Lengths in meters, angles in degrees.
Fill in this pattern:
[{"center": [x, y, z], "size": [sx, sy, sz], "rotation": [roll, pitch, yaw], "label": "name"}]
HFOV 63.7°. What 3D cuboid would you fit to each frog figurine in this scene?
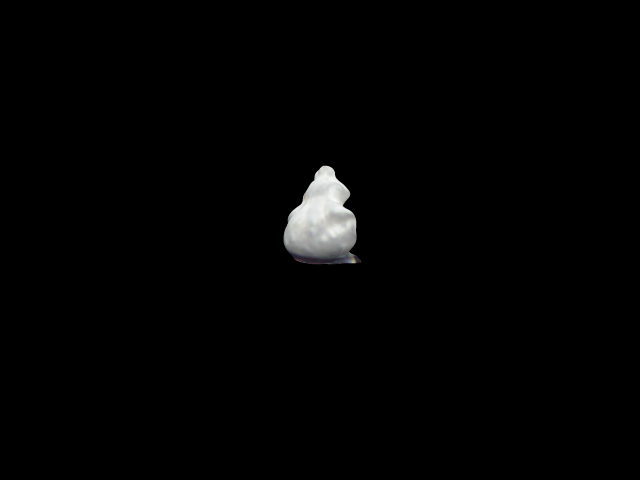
[{"center": [0.003, -0.043, 0.850], "size": [0.123, 0.159, 0.138], "rotation": [-4, 8, -33], "label": "frog figurine"}]
